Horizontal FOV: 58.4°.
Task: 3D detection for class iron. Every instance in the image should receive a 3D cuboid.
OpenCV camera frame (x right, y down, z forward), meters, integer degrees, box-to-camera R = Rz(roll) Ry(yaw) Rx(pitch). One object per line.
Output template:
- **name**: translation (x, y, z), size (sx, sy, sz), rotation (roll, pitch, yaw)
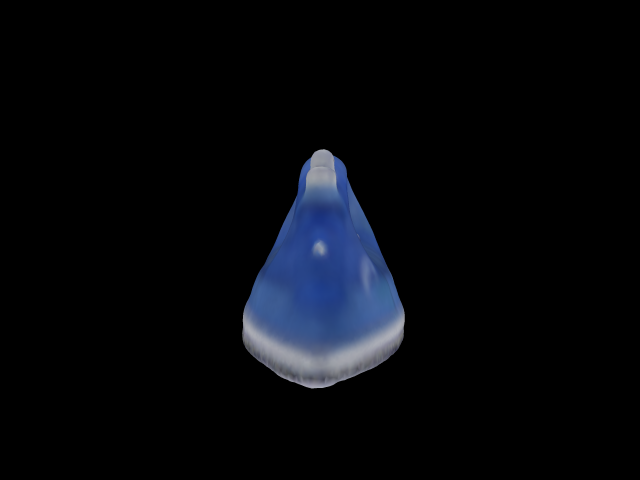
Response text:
- **iron**: translation (0.004, 0.001, 0.400), size (0.118, 0.141, 0.258), rotation (0, 0, 0)
